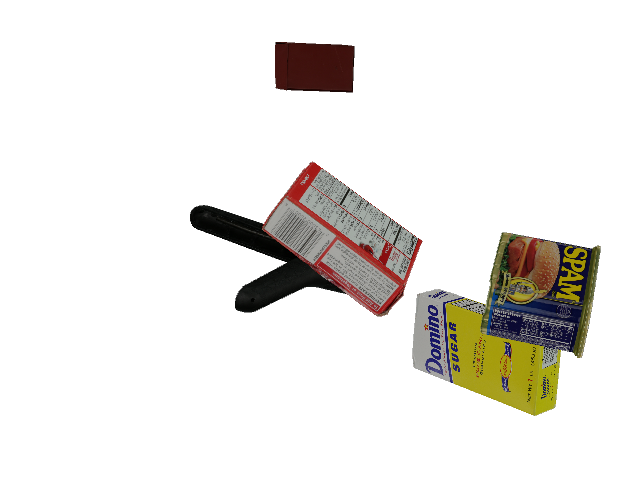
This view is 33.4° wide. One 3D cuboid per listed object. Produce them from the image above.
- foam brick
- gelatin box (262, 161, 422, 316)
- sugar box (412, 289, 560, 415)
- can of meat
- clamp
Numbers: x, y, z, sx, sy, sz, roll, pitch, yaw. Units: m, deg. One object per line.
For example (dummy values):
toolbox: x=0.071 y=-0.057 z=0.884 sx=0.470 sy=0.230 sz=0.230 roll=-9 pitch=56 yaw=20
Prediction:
foam brick: x=-0.007 y=-0.189 z=1.166 sx=0.078 sy=0.051 sz=0.053 roll=0 pitch=12 yaw=-16
gelatin box: x=0.015 y=-0.002 z=0.642 sx=0.089 sy=0.030 sz=0.073 roll=37 pitch=24 yaw=-3
sugar box: x=0.180 y=0.120 z=1.180 sx=0.177 sy=0.093 sz=0.048 roll=15 pitch=19 yaw=43
can of meat: x=0.184 y=0.042 z=0.891 sx=0.084 sy=0.057 sz=0.102 roll=11 pitch=42 yaw=13
clamp: x=-0.010 y=0.023 z=1.008 sx=0.209 sy=0.036 sz=0.164 roll=6 pitch=29 yaw=-19
